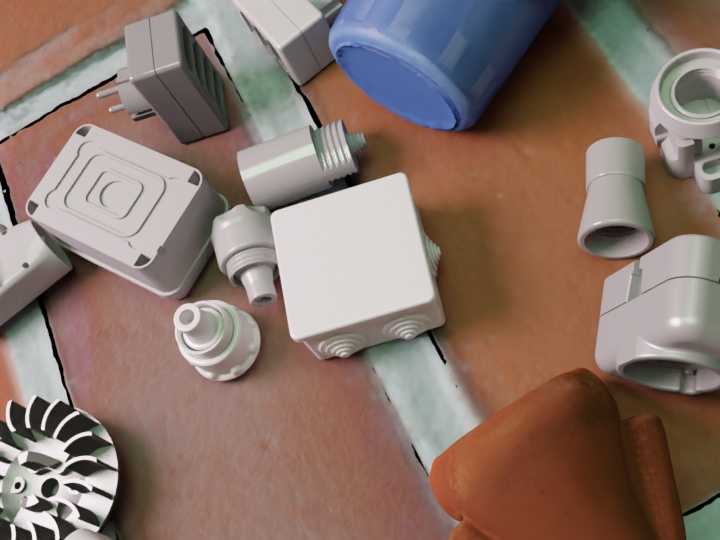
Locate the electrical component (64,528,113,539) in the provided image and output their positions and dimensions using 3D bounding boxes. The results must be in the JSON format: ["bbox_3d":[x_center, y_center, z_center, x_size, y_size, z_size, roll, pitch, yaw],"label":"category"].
[{"bbox_3d":[-0.155,0.204,0.606,0.059,0.053,0.095,26,76,25],"label":"electrical component"}]

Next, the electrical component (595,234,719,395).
[{"bbox_3d":[0.166,0.028,0.564,0.054,0.095,0.059,17,69,-11],"label":"electrical component"}]

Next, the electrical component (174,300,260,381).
[{"bbox_3d":[-0.092,0.038,0.657,0.048,0.062,0.048,-7,67,16],"label":"electrical component"}]

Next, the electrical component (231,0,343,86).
[{"bbox_3d":[-0.037,-0.182,0.751,0.077,0.047,0.065,-39,61,-3],"label":"electrical component"}]

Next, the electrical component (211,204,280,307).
[{"bbox_3d":[-0.069,-0.007,0.682,0.043,0.043,0.062,-22,63,6],"label":"electrical component"}]

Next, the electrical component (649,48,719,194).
[{"bbox_3d":[0.201,-0.093,0.632,0.058,0.057,0.078,-18,62,9],"label":"electrical component"}]

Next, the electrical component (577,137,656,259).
[{"bbox_3d":[0.151,-0.045,0.635,0.044,0.044,0.065,-2,61,16],"label":"electrical component"}]

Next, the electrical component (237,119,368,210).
[{"bbox_3d":[-0.034,-0.071,0.701,0.081,0.043,0.043,-20,62,7],"label":"electrical component"}]

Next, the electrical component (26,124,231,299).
[{"bbox_3d":[-0.151,-0.038,0.713,0.113,0.057,0.078,24,75,25],"label":"electrical component"}]

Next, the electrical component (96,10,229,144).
[{"bbox_3d":[-0.142,-0.125,0.735,0.076,0.083,0.047,-16,63,10],"label":"electrical component"}]

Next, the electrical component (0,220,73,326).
[{"bbox_3d":[-0.249,-0.006,0.736,0.077,0.043,0.079,-39,62,-3],"label":"electrical component"}]

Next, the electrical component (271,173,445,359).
[{"bbox_3d":[0.000,0.000,0.655,0.100,0.048,0.099,-16,63,9],"label":"electrical component"}]
